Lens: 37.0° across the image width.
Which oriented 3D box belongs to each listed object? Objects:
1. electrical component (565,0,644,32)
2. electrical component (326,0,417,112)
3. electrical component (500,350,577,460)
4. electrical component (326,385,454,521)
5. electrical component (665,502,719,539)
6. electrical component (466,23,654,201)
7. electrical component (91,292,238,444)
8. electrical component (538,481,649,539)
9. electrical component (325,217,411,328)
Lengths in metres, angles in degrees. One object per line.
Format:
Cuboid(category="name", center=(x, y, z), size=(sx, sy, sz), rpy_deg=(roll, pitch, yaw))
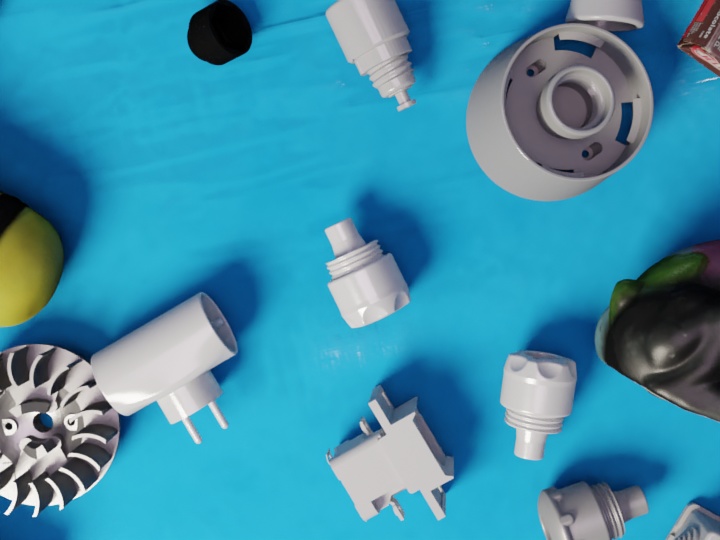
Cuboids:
Cuboid(category="electrical component", center=(0.143, -0.168, 0.616), size=(0.045, 0.045, 0.055), rpy_deg=(5, 95, 2))
Cuboid(category="electrical component", center=(0.011, -0.130, 0.628), size=(0.040, 0.040, 0.078), rpy_deg=(-26, 93, 5))
Cuboid(category="electrical component", center=(0.105, 0.081, 0.640), size=(0.043, 0.043, 0.062), rpy_deg=(7, 96, 2))
Cuboid(category="electrical component", center=(0.018, 0.115, 0.648), size=(0.064, 0.042, 0.081), rpy_deg=(-30, 92, 6))
Cuboid(category="electrical component", center=(0.218, 0.202, 0.642), size=(0.100, 0.048, 0.099), rpy_deg=(29, 96, 0))
Cuboid(category="electrical component", center=(0.117, -0.092, 0.627), size=(0.099, 0.064, 0.099), rpy_deg=(0, 87, -9))
Cuboid(category="electrical component", center=(-0.108, 0.066, 0.649), size=(0.077, 0.044, 0.079), rpy_deg=(-30, 93, 5))
Cuboid(category="electrical component", center=(0.141, 0.147, 0.644), size=(0.062, 0.048, 0.048), rpy_deg=(-18, 94, -3))
Cuboid(category="electrical component", center=(0.000, 0.000, 0.639), size=(0.043, 0.043, 0.062), rpy_deg=(-26, 92, 5))
